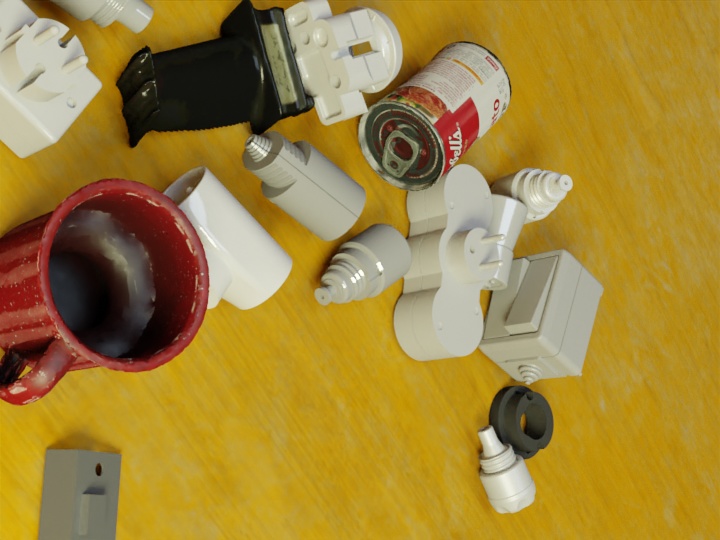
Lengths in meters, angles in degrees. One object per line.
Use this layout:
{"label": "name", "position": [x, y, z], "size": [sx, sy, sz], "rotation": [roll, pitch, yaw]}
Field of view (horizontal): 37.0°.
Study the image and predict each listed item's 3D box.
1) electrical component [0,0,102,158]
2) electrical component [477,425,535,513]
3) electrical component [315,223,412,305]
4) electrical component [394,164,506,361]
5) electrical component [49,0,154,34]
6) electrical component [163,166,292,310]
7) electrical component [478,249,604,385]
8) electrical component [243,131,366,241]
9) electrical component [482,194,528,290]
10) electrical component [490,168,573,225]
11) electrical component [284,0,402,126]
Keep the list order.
{"label": "electrical component", "position": [-0.163, -0.102, 0.537], "size": [0.065, 0.077, 0.047], "rotation": [47, 53, -26]}
{"label": "electrical component", "position": [0.101, 0.140, 0.768], "size": [0.035, 0.035, 0.061], "rotation": [-30, 100, -43]}
{"label": "electrical component", "position": [0.000, 0.000, 0.697], "size": [0.078, 0.040, 0.040], "rotation": [-35, 106, -42]}
{"label": "electrical component", "position": [0.071, -0.008, 0.743], "size": [0.052, 0.074, 0.138], "rotation": [22, 67, -39]}
{"label": "electrical component", "position": [-0.143, -0.155, 0.591], "size": [0.062, 0.043, 0.043], "rotation": [34, 60, -35]}
{"label": "electrical component", "position": [-0.087, -0.005, 0.612], "size": [0.077, 0.044, 0.079], "rotation": [48, 53, -26]}
{"label": "electrical component", "position": [0.131, 0.038, 0.798], "size": [0.061, 0.062, 0.096], "rotation": [40, 57, -31]}
{"label": "electrical component", "position": [-0.039, -0.057, 0.669], "size": [0.081, 0.043, 0.043], "rotation": [37, 58, -32]}
{"label": "electrical component", "position": [0.097, -0.018, 0.793], "size": [0.044, 0.044, 0.065], "rotation": [26, 69, -37]}
{"label": "electrical component", "position": [0.131, -0.057, 0.812], "size": [0.040, 0.078, 0.040], "rotation": [5, 79, -28]}
{"label": "electrical component", "position": [-0.010, -0.140, 0.706], "size": [0.057, 0.058, 0.078], "rotation": [-26, 99, -40]}
